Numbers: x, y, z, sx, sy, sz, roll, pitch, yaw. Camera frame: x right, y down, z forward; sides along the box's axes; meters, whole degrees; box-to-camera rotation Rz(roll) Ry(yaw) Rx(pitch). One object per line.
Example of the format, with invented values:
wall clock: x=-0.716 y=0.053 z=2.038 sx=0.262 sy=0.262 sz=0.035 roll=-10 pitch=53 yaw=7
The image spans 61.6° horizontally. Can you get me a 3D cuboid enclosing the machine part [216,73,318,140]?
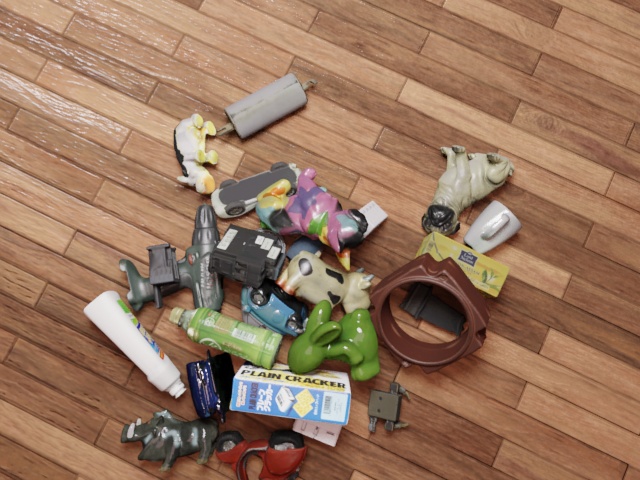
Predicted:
machine part: x=-0.116 y=-0.288 z=1.160 sx=0.243 sy=0.079 sz=0.079 roll=-31 pitch=83 yaw=-4

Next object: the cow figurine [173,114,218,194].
cow figurine: x=-0.272 y=-0.173 z=1.143 sx=0.098 sy=0.068 sz=0.167 roll=-11 pitch=78 yaw=28

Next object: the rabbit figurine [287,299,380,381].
rabbit figurine: x=0.021 y=0.202 z=1.023 sx=0.170 sy=0.121 sz=0.158 roll=-13 pitch=127 yaw=-19

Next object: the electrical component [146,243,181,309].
electrical component: x=-0.301 y=0.070 z=1.038 sx=0.048 sy=0.075 sz=0.119 roll=-9 pitch=80 yaw=-4

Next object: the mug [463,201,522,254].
mug: x=0.354 y=-0.017 z=1.113 sx=0.107 sy=0.109 sz=0.081 roll=-45 pitch=87 yaw=7

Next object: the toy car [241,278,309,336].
toy car: x=-0.103 y=0.143 z=1.095 sx=0.161 sy=0.109 sz=0.103 roll=42 pitch=108 yaw=-6

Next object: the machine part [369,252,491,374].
machine part: x=0.208 y=0.144 z=1.044 sx=0.201 sy=0.087 sz=0.201 roll=-36 pitch=93 yaw=28

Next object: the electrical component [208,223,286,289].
electrical component: x=-0.138 y=0.033 z=1.057 sx=0.134 sy=0.115 sz=0.058 roll=17 pitch=127 yaw=6

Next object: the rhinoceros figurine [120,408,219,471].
rhinoceros figurine: x=-0.297 y=0.393 z=1.065 sx=0.190 sy=0.073 sz=0.112 roll=-2 pitch=83 yaw=-1

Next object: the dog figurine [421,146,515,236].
dog figurine: x=0.313 y=-0.091 z=1.133 sx=0.172 sy=0.121 sz=0.190 roll=11 pitch=96 yaw=4

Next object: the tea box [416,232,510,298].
tea box: x=0.286 y=0.053 z=1.102 sx=0.170 sy=0.098 sz=0.068 roll=26 pitch=83 yaw=2

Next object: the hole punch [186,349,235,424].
hole punch: x=-0.224 y=0.288 z=1.063 sx=0.092 sy=0.115 sz=0.142 roll=-13 pitch=82 yaw=6

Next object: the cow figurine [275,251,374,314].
cow figurine: x=0.023 y=0.090 z=1.089 sx=0.195 sy=0.086 sz=0.127 roll=33 pitch=90 yaw=-21

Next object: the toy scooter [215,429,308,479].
toy scooter: x=-0.115 y=0.446 z=1.058 sx=0.184 sy=0.075 sz=0.135 roll=-2 pitch=82 yaw=3

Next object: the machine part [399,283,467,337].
machine part: x=0.242 y=0.146 z=1.120 sx=0.139 sy=0.039 sz=0.084 roll=33 pitch=78 yaw=6

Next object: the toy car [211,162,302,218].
toy car: x=-0.131 y=-0.106 z=1.141 sx=0.202 sy=0.056 sz=0.073 roll=-19 pitch=64 yaw=-4

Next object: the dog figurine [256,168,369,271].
dog figurine: x=-0.013 y=-0.028 z=1.050 sx=0.192 sy=0.108 sz=0.219 roll=-27 pitch=52 yaw=-1

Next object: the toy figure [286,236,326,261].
toy figure: x=-0.004 y=-0.005 z=1.131 sx=0.154 sy=0.058 sz=0.064 roll=-42 pitch=90 yaw=-10

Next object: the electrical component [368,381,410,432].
electrical component: x=0.140 y=0.339 z=1.091 sx=0.078 sy=0.045 sz=0.102 roll=-2 pitch=78 yaw=28

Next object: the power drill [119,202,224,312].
power drill: x=-0.301 y=0.052 z=1.116 sx=0.207 sy=0.086 sz=0.232 roll=-12 pitch=85 yaw=-10
